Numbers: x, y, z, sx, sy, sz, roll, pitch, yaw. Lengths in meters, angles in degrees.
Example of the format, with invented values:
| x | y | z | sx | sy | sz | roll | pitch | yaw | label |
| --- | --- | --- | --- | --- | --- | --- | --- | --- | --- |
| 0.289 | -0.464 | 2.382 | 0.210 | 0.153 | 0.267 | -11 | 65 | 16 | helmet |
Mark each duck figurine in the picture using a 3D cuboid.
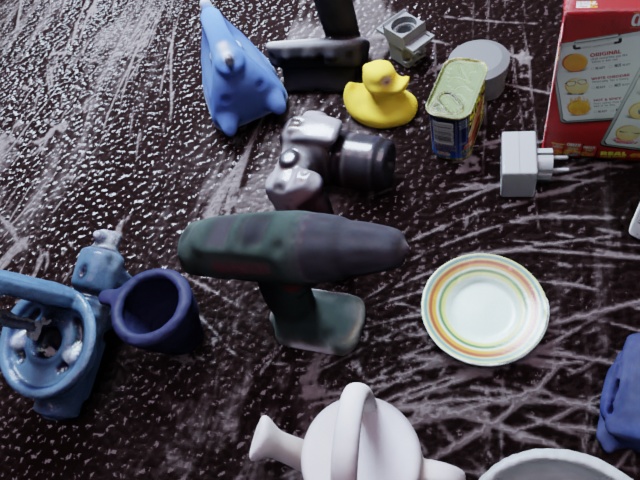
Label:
| x | y | z | sx | sy | sz | roll | pitch | yaw | label |
| --- | --- | --- | --- | --- | --- | --- | --- | --- | --- |
| 0.079 | -0.207 | 0.780 | 0.104 | 0.086 | 0.077 | 15 | 63 | 22 | duck figurine |

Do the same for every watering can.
| x | y | z | sx | sy | sz | roll | pitch | yaw | label |
| --- | --- | --- | --- | --- | --- | --- | --- | --- | --- |
| 0.028 | 0.184 | 0.476 | 0.172 | 0.194 | 0.101 | -15 | 56 | 5 | watering can |

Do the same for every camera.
| x | y | z | sx | sy | sz | roll | pitch | yaw | label |
| --- | --- | --- | --- | --- | --- | --- | --- | --- | --- |
| 0.017 | -0.095 | 0.715 | 0.136 | 0.101 | 0.143 | 10 | 61 | 20 | camera |

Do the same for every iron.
| x | y | z | sx | sy | sz | roll | pitch | yaw | label |
| --- | --- | --- | --- | --- | --- | --- | --- | --- | --- |
| -0.141 | -0.280 | 0.848 | 0.118 | 0.142 | 0.257 | -24 | 55 | -2 | iron |

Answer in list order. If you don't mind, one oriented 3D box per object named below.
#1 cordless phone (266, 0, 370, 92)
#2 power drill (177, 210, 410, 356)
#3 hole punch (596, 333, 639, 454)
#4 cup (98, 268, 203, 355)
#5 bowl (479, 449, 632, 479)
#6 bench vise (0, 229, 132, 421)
| x | y | z | sx | sy | sz | roll | pitch | yaw | label |
| --- | --- | --- | --- | --- | --- | --- | --- | --- | --- |
| -0.012 | -0.304 | 0.805 | 0.147 | 0.185 | 0.094 | 0 | 58 | 14 | cordless phone |
| -0.016 | 0.040 | 0.571 | 0.229 | 0.209 | 0.075 | 6 | 60 | 18 | power drill |
| 0.303 | 0.139 | 0.499 | 0.100 | 0.091 | 0.109 | 17 | 64 | 23 | hole punch |
| -0.185 | 0.090 | 0.650 | 0.117 | 0.095 | 0.092 | 8 | 60 | 19 | cup |
| 0.194 | 0.261 | 0.458 | 0.167 | 0.075 | 0.167 | -6 | 57 | 10 | bowl |
| -0.295 | 0.067 | 0.617 | 0.121 | 0.220 | 0.207 | -7 | 57 | 10 | bench vise |
